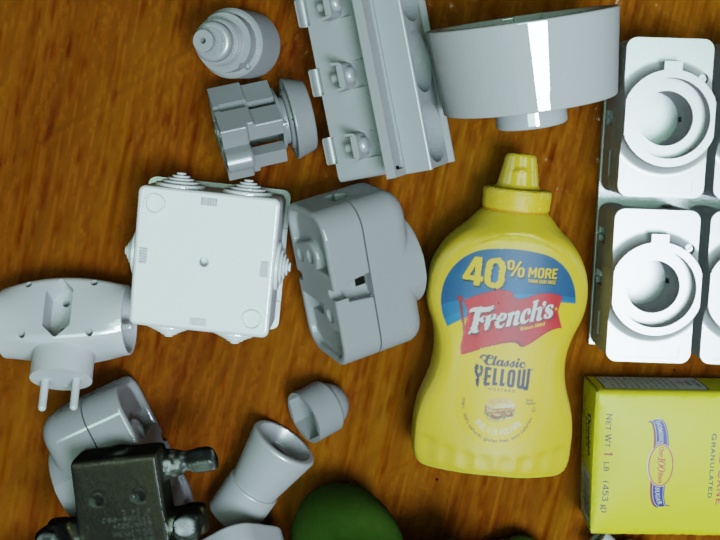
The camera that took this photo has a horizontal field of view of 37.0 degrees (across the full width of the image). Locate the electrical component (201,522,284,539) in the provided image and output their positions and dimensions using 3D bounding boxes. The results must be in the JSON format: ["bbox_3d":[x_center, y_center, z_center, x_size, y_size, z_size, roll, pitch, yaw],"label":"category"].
[{"bbox_3d":[-0.087,0.202,0.658,0.095,0.054,0.059,-32,59,21],"label":"electrical component"}]

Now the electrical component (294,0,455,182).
[{"bbox_3d":[0.009,-0.116,0.626,0.063,0.079,0.121,-8,98,24],"label":"electrical component"}]

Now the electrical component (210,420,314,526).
[{"bbox_3d":[-0.065,0.133,0.676,0.044,0.044,0.065,34,102,-4],"label":"electrical component"}]

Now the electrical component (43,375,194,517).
[{"bbox_3d":[-0.153,0.122,0.668,0.059,0.053,0.095,-25,97,4],"label":"electrical component"}]

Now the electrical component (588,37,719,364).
[{"bbox_3d":[0.199,-0.040,0.637,0.105,0.060,0.186,2,98,1],"label":"electrical component"}]

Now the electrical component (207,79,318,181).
[{"bbox_3d":[-0.057,-0.086,0.637,0.055,0.066,0.048,-14,137,-9],"label":"electrical component"}]

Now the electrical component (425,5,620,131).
[{"bbox_3d":[0.094,-0.111,0.608,0.108,0.108,0.060,-8,104,2],"label":"electrical component"}]

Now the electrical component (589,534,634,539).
[{"bbox_3d":[0.170,0.191,0.679,0.062,0.043,0.043,45,96,-4],"label":"electrical component"}]

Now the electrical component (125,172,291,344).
[{"bbox_3d":[-0.091,-0.008,0.652,0.100,0.048,0.099,6,98,0],"label":"electrical component"}]

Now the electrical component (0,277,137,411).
[{"bbox_3d":[-0.180,0.048,0.653,0.077,0.043,0.079,-2,63,1],"label":"electrical component"}]

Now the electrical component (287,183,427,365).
[{"bbox_3d":[0.000,0.000,0.637,0.059,0.054,0.095,-18,112,-22],"label":"electrical component"}]

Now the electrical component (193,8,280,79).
[{"bbox_3d":[-0.075,-0.131,0.623,0.040,0.078,0.040,3,100,15],"label":"electrical component"}]
